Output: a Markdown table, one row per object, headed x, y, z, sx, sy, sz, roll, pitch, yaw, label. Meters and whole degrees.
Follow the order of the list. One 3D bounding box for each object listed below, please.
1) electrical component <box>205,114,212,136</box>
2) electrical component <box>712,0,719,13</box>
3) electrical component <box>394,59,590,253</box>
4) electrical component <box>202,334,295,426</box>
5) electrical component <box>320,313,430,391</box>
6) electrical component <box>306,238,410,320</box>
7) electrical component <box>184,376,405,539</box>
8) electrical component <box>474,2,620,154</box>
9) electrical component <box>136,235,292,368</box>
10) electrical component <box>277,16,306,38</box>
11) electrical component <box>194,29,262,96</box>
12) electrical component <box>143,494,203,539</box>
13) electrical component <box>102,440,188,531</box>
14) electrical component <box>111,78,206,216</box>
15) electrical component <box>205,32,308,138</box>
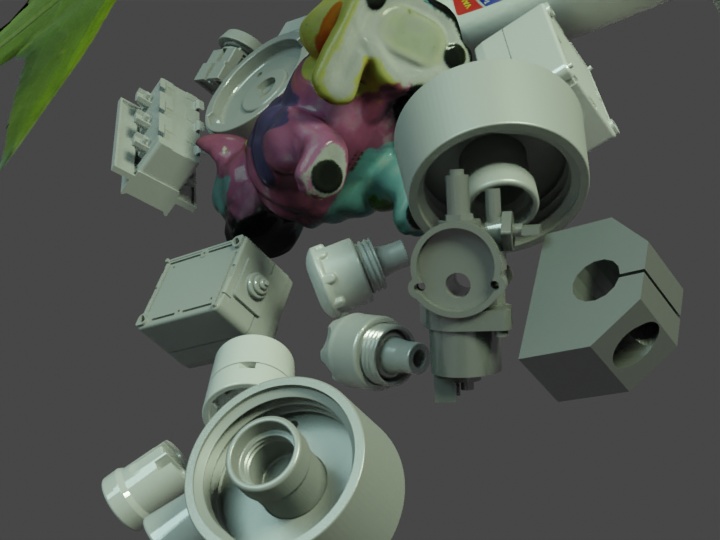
| x | y | z | sx | sy | sz | roll | pitch | yaw | label |
| --- | --- | --- | --- | --- | --- | --- | --- | --- | --- |
| -0.108 | -0.134 | 0.940 | 0.046 | 0.040 | 0.040 | -24 | 38 | 36 | electrical component |
| 0.223 | -0.194 | 0.607 | 0.066 | 0.077 | 0.047 | -5 | 50 | 45 | electrical component |
| 0.074 | -0.055 | 0.593 | 0.108 | 0.108 | 0.060 | -28 | 42 | 25 | electrical component |
| -0.065 | 0.072 | 0.651 | 0.055 | 0.055 | 0.047 | -31 | 32 | 21 | electrical component |
| 0.011 | 0.047 | 0.604 | 0.062 | 0.043 | 0.043 | 3 | 55 | 48 | electrical component |
| 0.000 | 0.000 | 0.671 | 0.062 | 0.048 | 0.048 | -21 | 34 | -2 | electrical component |
| -0.038 | 0.106 | 0.548 | 0.108 | 0.060 | 0.108 | -12 | 52 | 16 | electrical component |
| 0.108 | -0.111 | 0.656 | 0.061 | 0.061 | 0.096 | -31 | 35 | 21 | electrical component |
| -0.090 | 0.024 | 0.725 | 0.096 | 0.061 | 0.061 | -15 | 43 | 38 | electrical component |
| -0.021 | -0.203 | 0.914 | 0.083 | 0.047 | 0.075 | -5 | 51 | 45 | electrical component |
| -0.119 | -0.191 | 1.011 | 0.066 | 0.048 | 0.055 | 8 | 67 | 52 | electrical component |
| -0.085 | 0.137 | 0.613 | 0.065 | 0.044 | 0.044 | -42 | 32 | -4 | electrical component |
| -0.130 | 0.133 | 0.669 | 0.046 | 0.040 | 0.040 | -36 | 33 | 2 | electrical component |
| -0.172 | -0.112 | 0.944 | 0.063 | 0.079 | 0.121 | -49 | 29 | 24 | electrical component |
| -0.065 | -0.132 | 0.870 | 0.108 | 0.060 | 0.108 | -29 | 36 | 23 | electrical component |
